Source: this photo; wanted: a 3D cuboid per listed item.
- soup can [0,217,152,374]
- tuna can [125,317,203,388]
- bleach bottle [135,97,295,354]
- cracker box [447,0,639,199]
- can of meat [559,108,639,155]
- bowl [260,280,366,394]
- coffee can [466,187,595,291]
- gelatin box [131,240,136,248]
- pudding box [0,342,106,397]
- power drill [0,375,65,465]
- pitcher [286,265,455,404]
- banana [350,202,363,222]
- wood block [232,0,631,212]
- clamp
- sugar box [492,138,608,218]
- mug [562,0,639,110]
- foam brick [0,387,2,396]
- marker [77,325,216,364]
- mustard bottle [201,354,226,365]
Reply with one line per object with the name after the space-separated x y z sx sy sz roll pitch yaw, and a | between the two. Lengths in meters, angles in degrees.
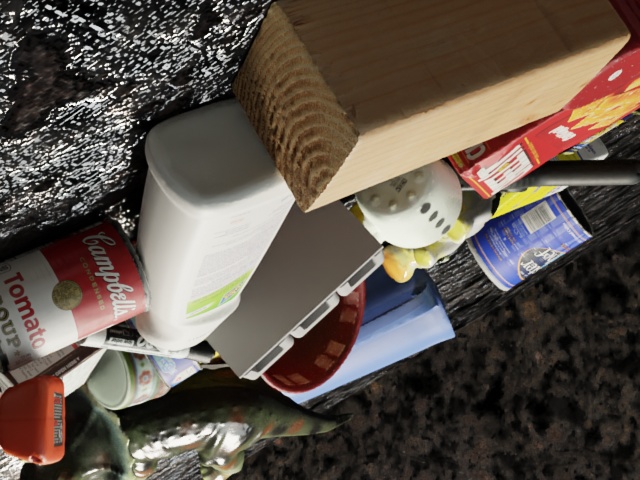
-0.169 0.035 0.686 0.102 0.068 0.069 -24 166 -23 | soup can
-0.134 0.080 0.894 0.033 0.086 0.086 -31 168 -8 | tuna can
-0.084 0.011 0.712 0.102 0.068 0.251 -24 158 -32 | bleach bottle
0.207 -0.123 0.907 0.214 0.072 0.164 -32 167 12 | cracker box
0.257 -0.127 1.042 0.084 0.057 0.101 -34 167 27 | can of meat
-0.028 0.062 1.014 0.055 0.162 0.161 11 -161 41 | bowl
0.282 -0.011 1.439 0.140 0.103 0.102 -35 166 21 | coffee can
-0.144 0.028 0.802 0.089 0.030 0.073 -19 164 -39 | gelatin box
-0.230 0.114 0.894 0.089 0.039 0.114 -37 176 -34 | pudding box
-0.258 0.113 0.659 0.187 0.057 0.184 0 173 -5 | power drill
0.034 0.110 1.303 0.243 0.145 0.149 -27 138 0 | pitcher
-0.001 0.012 0.955 0.197 0.037 0.069 -42 142 -27 | banana
0.066 -0.104 0.623 0.205 0.091 0.090 -23 165 -29 | wood block
0.193 -0.067 1.076 0.209 0.036 0.165 -4 -174 -17 | clamp
0.258 -0.077 1.260 0.175 0.048 0.093 -17 162 -42 | sugar box
0.172 -0.138 0.745 0.117 0.081 0.093 -36 166 26 | mug
-0.272 0.113 0.796 0.052 0.051 0.078 -24 166 -24 | foam brick
-0.131 0.079 0.823 0.120 0.020 0.020 15 139 -40 | marker
-0.100 0.098 1.107 0.096 0.058 0.191 -28 168 9 | mustard bottle
